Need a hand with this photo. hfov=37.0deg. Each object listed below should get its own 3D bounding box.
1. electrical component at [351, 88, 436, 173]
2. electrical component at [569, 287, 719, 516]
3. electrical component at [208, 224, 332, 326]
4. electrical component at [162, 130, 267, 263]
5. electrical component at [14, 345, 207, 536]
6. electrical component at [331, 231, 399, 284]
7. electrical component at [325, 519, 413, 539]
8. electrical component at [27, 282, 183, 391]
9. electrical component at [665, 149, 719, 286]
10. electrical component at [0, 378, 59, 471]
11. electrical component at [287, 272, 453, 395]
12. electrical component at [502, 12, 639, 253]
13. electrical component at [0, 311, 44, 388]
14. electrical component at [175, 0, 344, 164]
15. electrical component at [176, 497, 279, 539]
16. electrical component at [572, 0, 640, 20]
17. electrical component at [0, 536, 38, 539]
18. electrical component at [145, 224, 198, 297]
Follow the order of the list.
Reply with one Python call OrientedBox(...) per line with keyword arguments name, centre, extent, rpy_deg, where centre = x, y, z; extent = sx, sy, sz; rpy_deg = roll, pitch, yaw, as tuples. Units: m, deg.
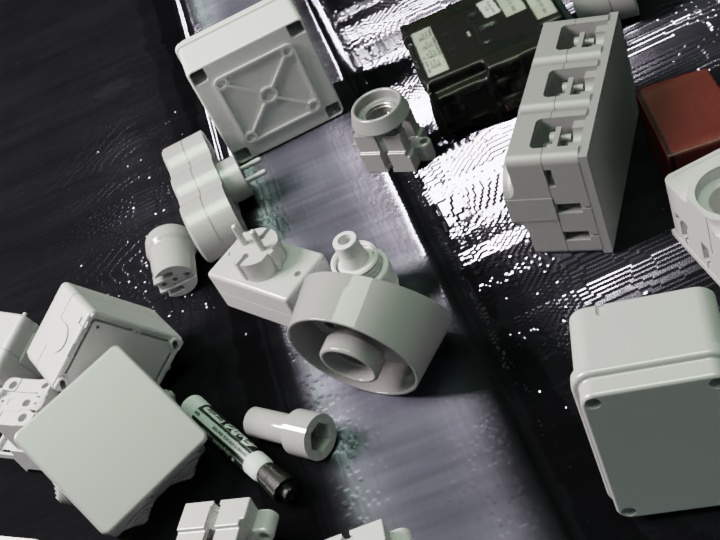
OrientedBox(name="electrical component", centre=(0.022, -0.110, 0.854), extent=(0.066, 0.055, 0.048), rpy_deg=(1, 49, 29))
OrientedBox(name="electrical component", centre=(0.157, 0.072, 0.558), extent=(0.078, 0.113, 0.057), rpy_deg=(-12, 41, 17))
OrientedBox(name="electrical component", centre=(-0.070, -0.005, 0.780), extent=(0.083, 0.075, 0.047), rpy_deg=(16, 57, 38))
OrientedBox(name="electrical component", centre=(-0.111, -0.070, 0.885), extent=(0.074, 0.052, 0.138), rpy_deg=(-27, 41, 0))
OrientedBox(name="electrical component", centre=(-0.160, 0.113, 0.702), extent=(0.100, 0.048, 0.100), rpy_deg=(43, 72, 11))
OrientedBox(name="electrical component", centre=(0.000, 0.000, 0.749), extent=(0.043, 0.062, 0.043), rpy_deg=(-15, 43, 14))
OrientedBox(name="electrical component", centre=(0.002, 0.175, 0.586), extent=(0.066, 0.048, 0.055), rpy_deg=(-22, 34, 6))
OrientedBox(name="electrical component", centre=(-0.178, 0.055, 0.769), extent=(0.061, 0.096, 0.061), rpy_deg=(35, 99, 45))
OrientedBox(name="electrical component", centre=(0.271, -0.013, 0.623), extent=(0.105, 0.060, 0.186), rpy_deg=(-27, 42, 0))
OrientedBox(name="electrical component", centre=(-0.225, 0.109, 0.756), extent=(0.081, 0.063, 0.042), rpy_deg=(-1, 47, 27))
OrientedBox(name="electrical component", centre=(0.005, 0.036, 0.688), extent=(0.099, 0.099, 0.064), rpy_deg=(6, 58, 32))
OrientedBox(name="electrical component", centre=(0.147, -0.095, 0.748), extent=(0.062, 0.089, 0.150), rpy_deg=(-1, 48, 26))
OrientedBox(name="electrical component", centre=(-0.269, 0.070, 0.814), extent=(0.096, 0.061, 0.061), rpy_deg=(5, 61, 33))
OrientedBox(name="electrical component", centre=(-0.085, -0.164, 0.924), extent=(0.109, 0.108, 0.056), rpy_deg=(-26, 44, 1))
OrientedBox(name="electrical component", centre=(-0.084, 0.170, 0.636), extent=(0.066, 0.048, 0.055), rpy_deg=(-10, 37, 19))
OrientedBox(name="electrical component", centre=(0.199, -0.228, 0.882), extent=(0.047, 0.055, 0.055), rpy_deg=(-15, 43, 19))
OrientedBox(name="electrical component", centre=(-0.226, 0.204, 0.650), extent=(0.113, 0.078, 0.057), rpy_deg=(-2, 44, 25))
OrientedBox(name="electrical component", centre=(-0.148, -0.007, 0.851), extent=(0.040, 0.040, 0.046), rpy_deg=(-22, 46, 6))
